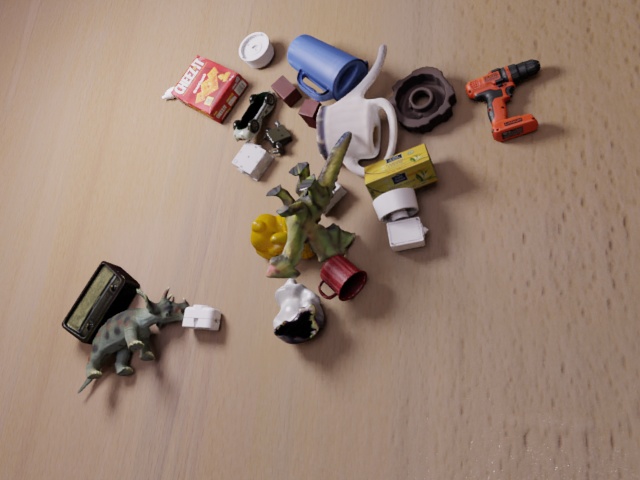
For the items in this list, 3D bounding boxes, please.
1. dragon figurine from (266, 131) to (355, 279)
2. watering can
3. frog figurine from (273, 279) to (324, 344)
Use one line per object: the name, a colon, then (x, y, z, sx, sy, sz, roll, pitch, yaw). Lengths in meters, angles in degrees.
dragon figurine: (0.004, -0.065, 1.285, 0.416, 0.239, 0.122, -45, 31, -23)
watering can: (0.097, -0.338, 1.386, 0.224, 0.104, 0.348, -2, 89, 21)
frog figurine: (-0.062, 0.178, 1.295, 0.136, 0.121, 0.162, -51, 24, 9)
